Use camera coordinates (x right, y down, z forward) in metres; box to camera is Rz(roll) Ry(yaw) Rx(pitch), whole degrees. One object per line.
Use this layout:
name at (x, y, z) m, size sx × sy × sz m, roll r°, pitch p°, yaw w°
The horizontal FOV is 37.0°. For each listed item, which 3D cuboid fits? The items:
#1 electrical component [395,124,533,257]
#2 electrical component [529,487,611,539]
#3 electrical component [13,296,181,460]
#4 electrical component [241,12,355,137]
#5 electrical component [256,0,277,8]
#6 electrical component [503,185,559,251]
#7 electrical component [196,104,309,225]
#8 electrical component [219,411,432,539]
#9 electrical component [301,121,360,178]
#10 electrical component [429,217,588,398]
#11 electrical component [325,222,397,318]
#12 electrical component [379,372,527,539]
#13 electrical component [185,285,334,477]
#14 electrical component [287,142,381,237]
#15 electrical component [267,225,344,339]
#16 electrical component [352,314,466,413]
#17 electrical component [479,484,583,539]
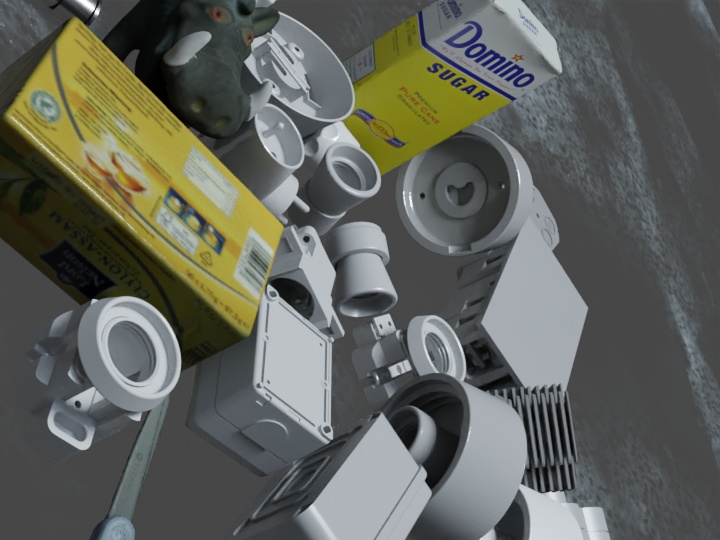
electrical component at (0.090, -0.064, 0.885) m, size 0.060 × 0.108 × 0.108 m, roll 2°, pitch 65°, yaw -62°
electrical component at (0.142, 0.187, 0.824) m, size 0.138 × 0.052 × 0.073 m, roll 21°, pitch 51°, yaw -49°
electrical component at (-0.125, 0.047, 0.522) m, size 0.058 × 0.057 × 0.078 m, roll 41°, pitch 37°, yaw -32°
electrical component at (-0.059, -0.135, 0.750) m, size 0.099 × 0.064 × 0.099 m, roll 36°, pitch 41°, yaw -39°
electrical component at (-0.096, -0.233, 0.782) m, size 0.099 × 0.048 × 0.099 m, roll 47°, pitch 34°, yaw -26°
electrical component at (0.144, -0.040, 0.999) m, size 0.080 × 0.051 × 0.080 m, roll 36°, pitch 40°, yaw -38°
electrical component at (-0.065, -0.055, 0.668) m, size 0.079 × 0.077 × 0.043 m, roll 41°, pitch 37°, yaw -33°
electrical component at (-0.017, 0.138, 0.596) m, size 0.057 × 0.078 × 0.113 m, roll 56°, pitch 31°, yaw -6°
electrical component at (-0.017, -0.080, 0.793) m, size 0.062 × 0.043 × 0.043 m, roll 49°, pitch 34°, yaw -25°
electrical component at (0.124, 0.048, 0.893) m, size 0.105 × 0.060 × 0.186 m, roll 55°, pitch 32°, yaw -14°
electrical component at (0.000, 0.000, 0.757) m, size 0.045 × 0.045 × 0.055 m, roll 23°, pitch 49°, yaw -48°
electrical component at (0.045, 0.117, 0.681) m, size 0.060 × 0.108 × 0.108 m, roll 35°, pitch 41°, yaw -30°
electrical component at (-0.057, 0.060, 0.617) m, size 0.062 × 0.061 × 0.096 m, roll 42°, pitch 29°, yaw -31°
electrical component at (-0.021, -0.052, 0.743) m, size 0.044 × 0.065 × 0.044 m, roll 20°, pitch 50°, yaw -26°
electrical component at (-0.043, 0.007, 0.678) m, size 0.063 × 0.042 × 0.081 m, roll -80°, pitch 149°, yaw -60°
electrical component at (0.036, 0.065, 0.750) m, size 0.058 × 0.057 × 0.078 m, roll -11°, pitch 77°, yaw -59°
electrical component at (0.082, 0.183, 0.688) m, size 0.060 × 0.108 × 0.108 m, roll 36°, pitch 40°, yaw -29°
